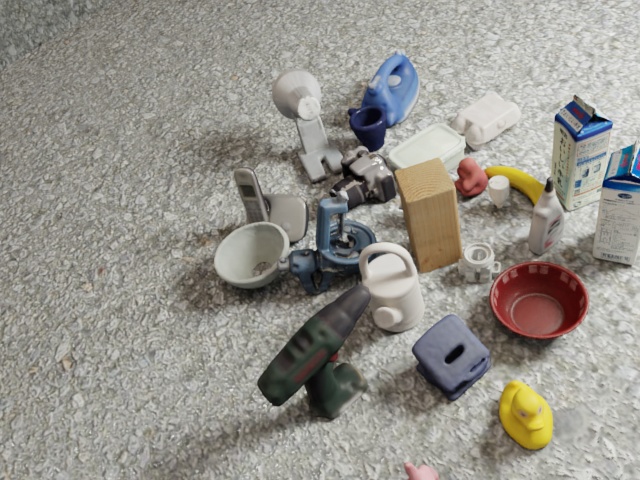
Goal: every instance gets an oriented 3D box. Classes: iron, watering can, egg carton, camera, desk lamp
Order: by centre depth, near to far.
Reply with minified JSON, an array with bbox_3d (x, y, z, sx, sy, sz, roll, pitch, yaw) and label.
[{"bbox_3d":[0.128,0.079,1.022,0.101,0.194,0.172,-19,46,3],"label":"watering can"},{"bbox_3d":[0.081,-0.138,1.295,0.137,0.101,0.142,-32,47,-10],"label":"camera"},{"bbox_3d":[0.387,-0.276,1.334,0.150,0.069,0.107,-34,48,-12],"label":"egg carton"},{"bbox_3d":[-0.026,-0.287,1.386,0.118,0.214,0.202,-24,46,-2],"label":"desk lamp"},{"bbox_3d":[0.186,-0.410,1.472,0.118,0.142,0.259,13,55,28],"label":"iron"}]

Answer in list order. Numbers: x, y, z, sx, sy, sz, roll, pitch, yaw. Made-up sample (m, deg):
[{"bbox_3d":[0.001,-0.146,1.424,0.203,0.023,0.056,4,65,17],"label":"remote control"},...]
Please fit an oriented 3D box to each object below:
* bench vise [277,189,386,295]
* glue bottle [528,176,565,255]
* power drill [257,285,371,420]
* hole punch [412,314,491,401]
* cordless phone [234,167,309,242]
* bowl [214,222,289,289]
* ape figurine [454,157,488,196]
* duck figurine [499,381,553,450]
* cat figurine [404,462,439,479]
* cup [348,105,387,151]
[{"bbox_3d":[0.016,0.011,1.103,0.207,0.220,0.121,-31,47,-9],"label":"bench vise"},{"bbox_3d":[0.418,-0.051,1.052,0.078,0.173,0.037,-41,49,-17],"label":"glue bottle"},{"bbox_3d":[0.011,0.200,0.945,0.230,0.209,0.075,-39,49,-16],"label":"power drill"},{"bbox_3d":[0.222,0.194,0.958,0.109,0.091,0.100,-38,49,-15],"label":"hole punch"},{"bbox_3d":[-0.108,-0.081,1.251,0.147,0.185,0.094,1,50,20],"label":"cordless phone"},{"bbox_3d":[-0.136,0.046,1.225,0.167,0.075,0.167,-10,48,11],"label":"bowl"},{"bbox_3d":[0.317,-0.140,1.221,0.076,0.092,0.078,5,52,23],"label":"ape figurine"},{"bbox_3d":[0.314,0.256,0.875,0.077,0.086,0.104,-17,47,4],"label":"duck figurine"},{"bbox_3d":[0.166,0.364,0.809,0.067,0.118,0.127,-39,49,-16],"label":"cat figurine"},{"bbox_3d":[0.115,-0.271,1.406,0.092,0.095,0.117,-40,49,-17],"label":"cup"}]
